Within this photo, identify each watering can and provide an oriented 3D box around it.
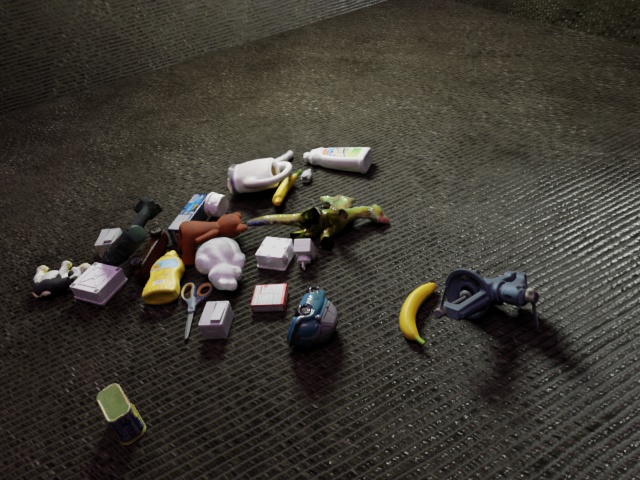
[{"bbox_3d":[-0.203,-0.241,1.817,0.224,0.102,0.354,-9,22,8],"label":"watering can"}]

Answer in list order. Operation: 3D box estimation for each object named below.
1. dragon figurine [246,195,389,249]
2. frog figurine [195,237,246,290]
[{"bbox_3d":[0.005,-0.079,1.578,0.411,0.120,0.247,7,23,19],"label":"dragon figurine"},{"bbox_3d":[-0.274,0.068,1.415,0.137,0.120,0.162,5,24,-11],"label":"frog figurine"}]
